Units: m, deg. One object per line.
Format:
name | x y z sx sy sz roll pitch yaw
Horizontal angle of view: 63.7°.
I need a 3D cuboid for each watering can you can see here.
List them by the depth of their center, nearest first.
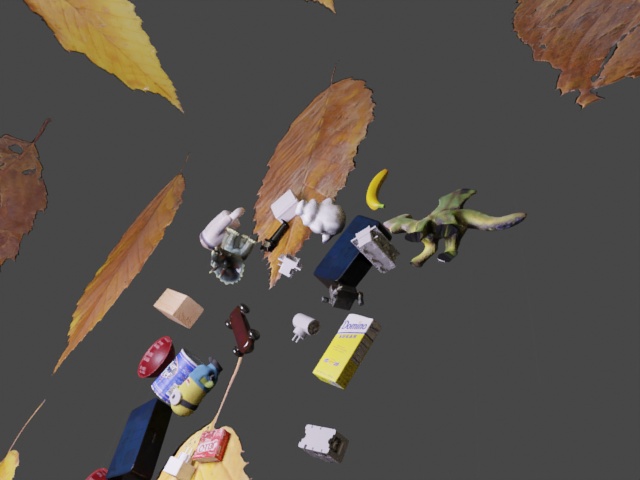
watering can | -0.407 -0.049 2.127 0.224 0.104 0.349 -44 5 6

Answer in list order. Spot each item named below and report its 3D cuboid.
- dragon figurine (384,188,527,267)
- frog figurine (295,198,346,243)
dragon figurine | 0.332 -0.063 1.304 0.407 0.120 0.248 -17 30 37
frog figurine | 0.005 -0.084 1.666 0.122 0.157 0.140 -6 46 47
